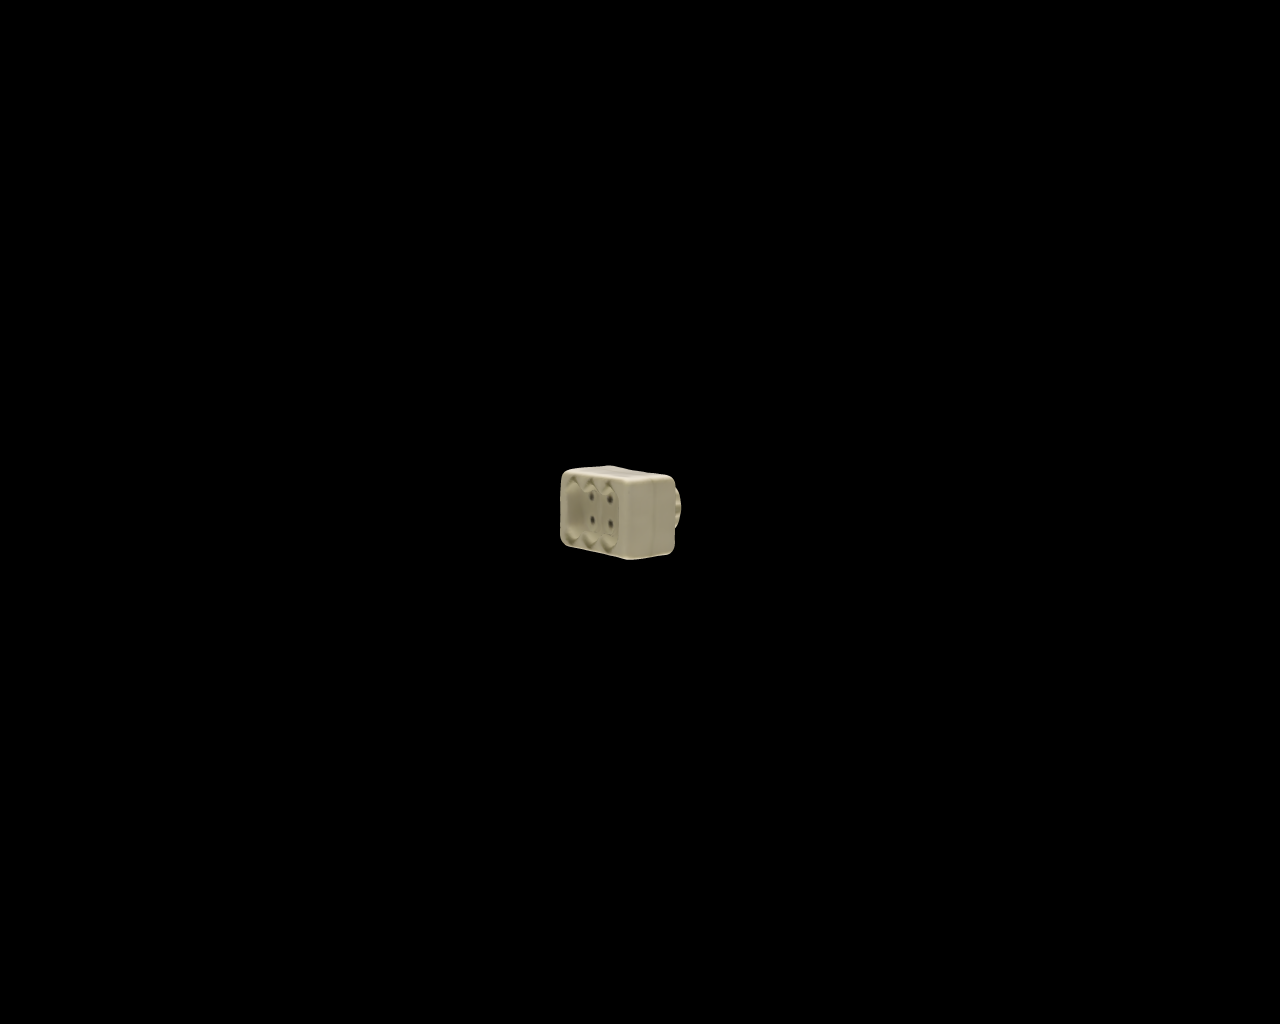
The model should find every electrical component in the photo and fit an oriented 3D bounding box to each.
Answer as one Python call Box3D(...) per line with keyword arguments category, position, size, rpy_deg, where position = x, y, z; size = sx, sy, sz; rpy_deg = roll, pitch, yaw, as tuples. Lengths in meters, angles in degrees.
Box3D(category="electrical component", position=(0.001, -0.003, 0.650), size=(0.077, 0.047, 0.066), rpy_deg=(-7, 12, -39))
